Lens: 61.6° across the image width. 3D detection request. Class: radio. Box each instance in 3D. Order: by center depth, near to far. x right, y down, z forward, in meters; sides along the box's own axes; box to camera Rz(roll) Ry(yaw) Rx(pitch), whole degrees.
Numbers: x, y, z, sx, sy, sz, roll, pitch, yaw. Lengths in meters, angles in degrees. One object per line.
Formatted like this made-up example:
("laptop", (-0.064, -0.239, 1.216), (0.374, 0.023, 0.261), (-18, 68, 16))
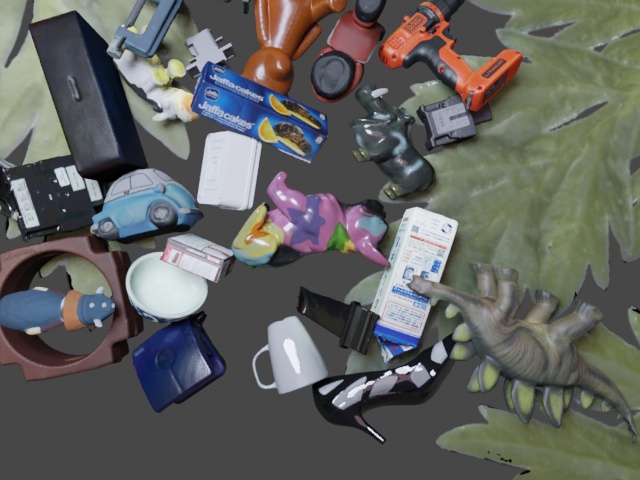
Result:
("radio", (-0.339, -0.205, 0.805), (0.073, 0.131, 0.229), (-17, 90, -1))

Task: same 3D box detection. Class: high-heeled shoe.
("high-heeled shoe", (0.108, 0.205, 0.854), (0.145, 0.086, 0.249), (36, 69, 29))

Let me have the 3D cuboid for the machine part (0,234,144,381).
("machine part", (-0.387, 0.101, 0.824), (0.202, 0.087, 0.201), (-12, 89, 0))

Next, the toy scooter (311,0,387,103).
("toy scooter", (0.050, -0.297, 0.827), (0.075, 0.135, 0.183), (30, 108, -1))

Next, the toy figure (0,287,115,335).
("toy figure", (-0.364, 0.097, 0.754), (0.154, 0.058, 0.064), (0, 95, -6))

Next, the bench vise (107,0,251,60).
("bench vise", (-0.219, -0.352, 0.769), (0.223, 0.129, 0.240), (27, 78, -18))

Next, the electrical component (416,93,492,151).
("electrical component", (0.221, -0.192, 0.858), (0.119, 0.048, 0.074), (-13, 90, 0))

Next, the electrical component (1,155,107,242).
("electrical component", (-0.397, -0.067, 0.818), (0.134, 0.058, 0.114), (-17, 101, -30))

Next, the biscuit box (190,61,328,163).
("biscuit box", (-0.088, -0.189, 0.803), (0.202, 0.063, 0.059), (19, 133, -21))

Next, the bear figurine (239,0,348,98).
("bear figurine", (-0.056, -0.299, 0.815), (0.120, 0.132, 0.195), (22, 82, -27))

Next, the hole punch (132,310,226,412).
("hole punch", (-0.221, 0.189, 0.826), (0.142, 0.092, 0.116), (-35, 86, 2))

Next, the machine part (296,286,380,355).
("machine part", (0.022, 0.117, 0.823), (0.139, 0.039, 0.084), (25, 110, 29))

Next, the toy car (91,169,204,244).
("toy car", (-0.266, -0.055, 0.821), (0.162, 0.109, 0.103), (-12, 84, 3))

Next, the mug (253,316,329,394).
("mug", (-0.052, 0.178, 0.836), (0.110, 0.080, 0.107), (-19, 78, 3))

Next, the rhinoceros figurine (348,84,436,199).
("rhinoceros figurine", (0.109, -0.153, 0.842), (0.112, 0.073, 0.190), (-33, 90, 0))

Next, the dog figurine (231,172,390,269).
("dog figurine", (-0.002, -0.002, 0.824), (0.219, 0.108, 0.191), (32, 88, -3))

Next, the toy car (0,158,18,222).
("toy car", (-0.523, -0.104, 0.840), (0.202, 0.056, 0.073), (34, 82, -2))

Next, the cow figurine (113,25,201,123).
("cow figurine", (-0.256, -0.240, 0.834), (0.098, 0.068, 0.167), (-33, 91, 42))

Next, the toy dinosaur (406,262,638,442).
("toy dinosaur", (0.329, 0.171, 0.816), (0.471, 0.105, 0.198), (25, 89, -11))
